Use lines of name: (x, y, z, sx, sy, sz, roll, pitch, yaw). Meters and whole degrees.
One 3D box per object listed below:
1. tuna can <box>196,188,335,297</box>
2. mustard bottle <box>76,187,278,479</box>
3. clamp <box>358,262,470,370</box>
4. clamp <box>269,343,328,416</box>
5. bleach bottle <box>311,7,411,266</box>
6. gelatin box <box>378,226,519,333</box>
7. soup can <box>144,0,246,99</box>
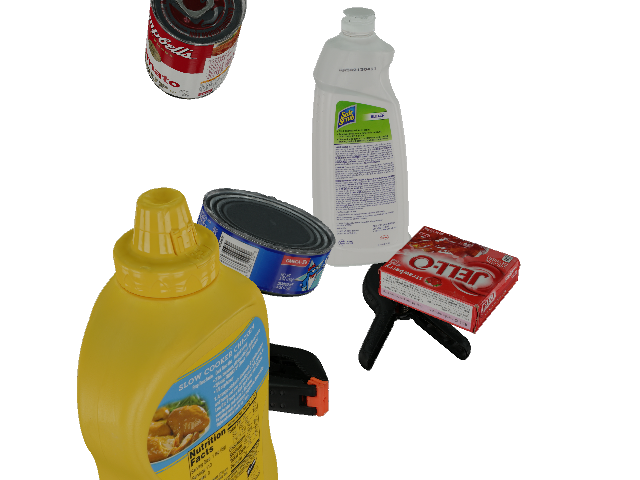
tuna can: (-0.036, 0.001, 0.664, 0.086, 0.034, 0.086, 18, 19, -7)
mustard bottle: (-0.059, 0.066, 0.449, 0.058, 0.192, 0.096, 19, 36, 29)
clamp: (0.101, 0.074, 1.183, 0.120, 0.171, 0.039, 5, -43, -4)
clamp: (-0.061, 0.108, 0.956, 0.210, 0.036, 0.164, 12, 21, 40)
bleach bottle: (0.043, -0.100, 1.035, 0.102, 0.251, 0.068, -7, 29, -14)
gelatin box: (0.102, 0.029, 0.844, 0.089, 0.030, 0.073, 21, 41, 28)
soup can: (-0.096, -0.156, 0.799, 0.068, 0.068, 0.102, 0, -16, -12)
